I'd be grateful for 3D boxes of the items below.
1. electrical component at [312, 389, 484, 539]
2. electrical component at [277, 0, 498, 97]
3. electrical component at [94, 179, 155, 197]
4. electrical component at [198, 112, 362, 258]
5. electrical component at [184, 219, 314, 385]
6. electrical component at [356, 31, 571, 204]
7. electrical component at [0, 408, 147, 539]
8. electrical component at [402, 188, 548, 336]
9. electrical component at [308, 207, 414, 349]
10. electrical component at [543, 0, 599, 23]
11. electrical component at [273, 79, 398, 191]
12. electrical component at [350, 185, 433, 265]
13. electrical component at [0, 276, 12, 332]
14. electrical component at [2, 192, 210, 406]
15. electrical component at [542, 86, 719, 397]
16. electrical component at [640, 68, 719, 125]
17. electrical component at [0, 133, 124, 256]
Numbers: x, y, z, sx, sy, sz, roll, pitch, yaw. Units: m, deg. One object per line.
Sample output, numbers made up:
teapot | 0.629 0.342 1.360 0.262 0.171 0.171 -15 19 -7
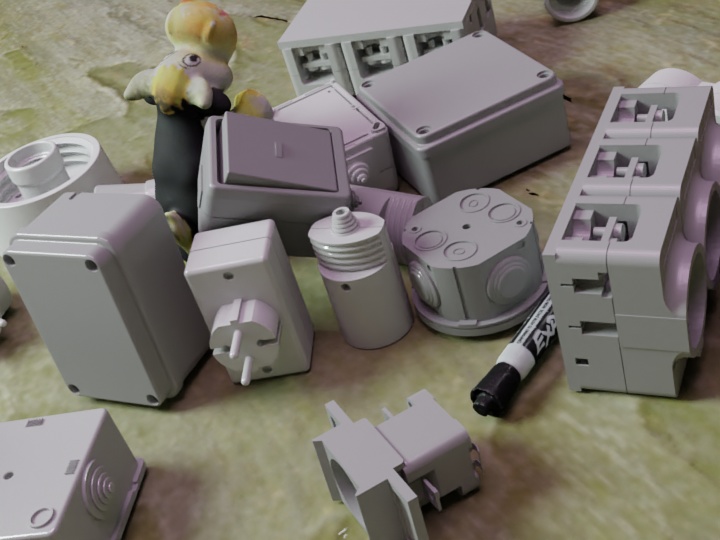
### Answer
electrical component | 0.019 0.091 0.504 0.064 0.042 0.081 -27 36 -15
electrical component | 0.025 -0.181 0.851 0.150 0.061 0.089 -2 39 22
electrical component | -0.152 -0.046 0.768 0.065 0.044 0.044 -13 35 -1
electrical component | -0.044 -0.049 0.622 0.096 0.061 0.061 3 49 -13
electrical component | -0.061 0.030 0.588 0.047 0.083 0.075 -10 36 11
electrical component | 0.069 -0.106 0.734 0.109 0.056 0.108 -26 36 -10
electrical component | -0.167 0.119 0.544 0.100 0.048 0.099 -10 35 15
electrical component | 0.065 -0.005 0.605 0.080 0.051 0.080 -12 36 9
electrical component | 0.000 0.000 0.602 0.043 0.081 0.043 -12 36 9
electrical component | 0.168 -0.232 0.871 0.045 0.045 0.055 -11 35 10
electrical component | -0.017 -0.076 0.737 0.062 0.061 0.096 -27 43 -14
electrical component | 0.015 -0.028 0.666 0.081 0.043 0.043 12 45 35
electrical component | -0.264 0.032 0.708 0.079 0.044 0.077 14 46 38
electrical component | -0.142 0.017 0.615 0.078 0.113 0.057 3 37 28
electrical component | 0.150 -0.019 0.552 0.062 0.089 0.150 3 41 27
electrical component | 0.231 -0.092 0.647 0.138 0.052 0.074 21 51 42
electrical component | -0.235 -0.062 0.807 0.108 0.060 0.108 -12 36 9
